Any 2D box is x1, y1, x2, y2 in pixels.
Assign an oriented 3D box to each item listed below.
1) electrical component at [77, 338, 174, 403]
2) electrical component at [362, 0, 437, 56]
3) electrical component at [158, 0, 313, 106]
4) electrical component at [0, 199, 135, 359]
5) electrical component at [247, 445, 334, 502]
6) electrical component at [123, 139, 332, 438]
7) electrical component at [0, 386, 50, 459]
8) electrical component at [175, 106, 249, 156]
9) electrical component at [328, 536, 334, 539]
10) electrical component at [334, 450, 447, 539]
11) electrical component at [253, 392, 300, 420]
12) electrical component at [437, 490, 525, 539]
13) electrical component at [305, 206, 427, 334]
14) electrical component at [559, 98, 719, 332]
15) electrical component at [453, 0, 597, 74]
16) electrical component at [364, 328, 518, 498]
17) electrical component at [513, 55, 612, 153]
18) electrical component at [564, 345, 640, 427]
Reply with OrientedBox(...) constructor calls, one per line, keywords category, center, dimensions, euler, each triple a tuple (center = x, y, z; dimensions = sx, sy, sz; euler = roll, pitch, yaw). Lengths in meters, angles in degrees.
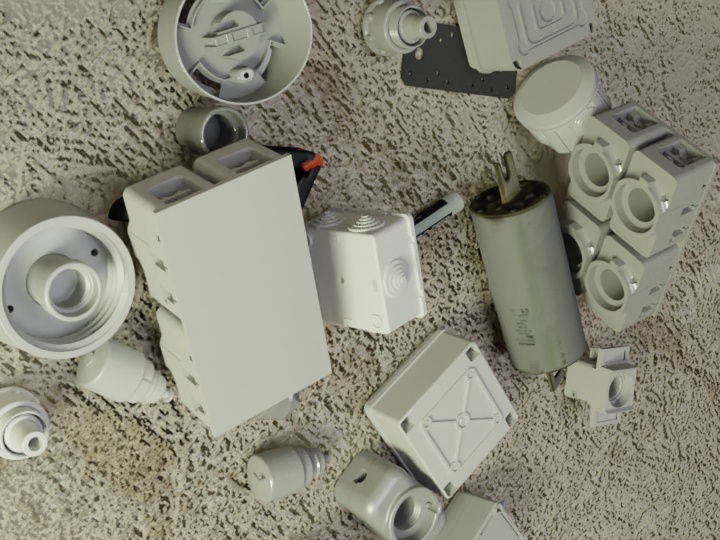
OrientedBox(category="electrical component", center=(-0.170, 0.078, 0.789), dimensions=(0.078, 0.040, 0.040), euler=(32, 81, -37))
OrientedBox(category="electrical component", center=(0.036, -0.195, 0.865), dimensions=(0.048, 0.062, 0.048), euler=(-10, 106, -35))
OrientedBox(category="electrical component", center=(-0.092, -0.169, 0.774), dimensions=(0.099, 0.064, 0.099), euler=(-9, 106, -35))
OrientedBox(category="electrical component", center=(-0.206, 0.009, 0.733), dimensions=(0.108, 0.060, 0.108), euler=(-10, 107, -35))
OrientedBox(category="electrical component", center=(-0.057, 0.165, 0.894), dimensions=(0.078, 0.040, 0.040), euler=(-11, 107, -35))
OrientedBox(category="electrical component", center=(-0.094, 0.011, 0.776), dimensions=(0.105, 0.060, 0.186), euler=(-27, 125, -27))
OrientedBox(category="electrical component", center=(-0.233, 0.109, 0.736), dimensions=(0.048, 0.062, 0.048), euler=(-9, 106, -35))
OrientedBox(category="electrical component", center=(-0.110, -0.101, 0.789), dimensions=(0.040, 0.046, 0.040), euler=(-9, 106, -35))
OrientedBox(category="electrical component", center=(-0.038, 0.261, 0.904), dimensions=(0.047, 0.083, 0.075), euler=(42, 75, -36))
OrientedBox(category="electrical component", center=(0.031, 0.211, 0.959), dimensions=(0.053, 0.059, 0.095), euler=(-52, 125, -15))
OrientedBox(category="electrical component", center=(-0.082, 0.098, 0.858), dimensions=(0.062, 0.043, 0.043), euler=(8, 96, -36))
OrientedBox(category="electrical component", center=(0.107, 0.258, 1.030), dimensions=(0.096, 0.061, 0.061), euler=(-52, 126, -25))
OrientedBox(category="electrical component", center=(0.000, 0.000, 0.863), dimensions=(0.048, 0.100, 0.099), euler=(-29, 117, -43))
OrientedBox(category="electrical component", center=(0.238, -0.045, 0.979), dimensions=(0.060, 0.105, 0.186), euler=(-23, 142, -28))
OrientedBox(category="electrical component", center=(0.144, -0.225, 0.940), dimensions=(0.113, 0.057, 0.078), euler=(-30, 115, -29))
OrientedBox(category="electrical component", center=(0.075, 0.129, 0.974), dimensions=(0.109, 0.056, 0.108), euler=(-45, 123, -20))
OrientedBox(category="electrical component", center=(0.185, -0.150, 0.977), dimensions=(0.051, 0.080, 0.080), euler=(41, 75, -41))
OrientedBox(category="electrical component", center=(0.244, 0.114, 1.093), dimensions=(0.042, 0.064, 0.081), euler=(-2, 102, -36))
